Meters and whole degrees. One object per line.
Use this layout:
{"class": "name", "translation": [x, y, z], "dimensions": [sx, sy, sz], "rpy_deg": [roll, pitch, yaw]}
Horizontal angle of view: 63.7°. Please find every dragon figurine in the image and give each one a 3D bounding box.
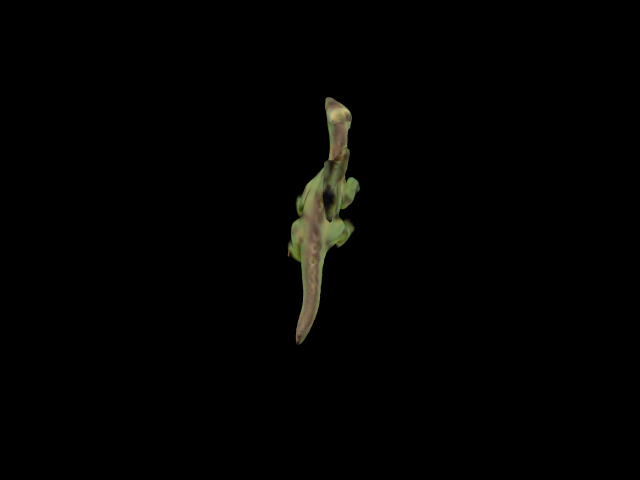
{"class": "dragon figurine", "translation": [0.003, -0.043, 0.850], "dimensions": [0.122, 0.417, 0.239], "rpy_deg": [7, -19, 2]}
